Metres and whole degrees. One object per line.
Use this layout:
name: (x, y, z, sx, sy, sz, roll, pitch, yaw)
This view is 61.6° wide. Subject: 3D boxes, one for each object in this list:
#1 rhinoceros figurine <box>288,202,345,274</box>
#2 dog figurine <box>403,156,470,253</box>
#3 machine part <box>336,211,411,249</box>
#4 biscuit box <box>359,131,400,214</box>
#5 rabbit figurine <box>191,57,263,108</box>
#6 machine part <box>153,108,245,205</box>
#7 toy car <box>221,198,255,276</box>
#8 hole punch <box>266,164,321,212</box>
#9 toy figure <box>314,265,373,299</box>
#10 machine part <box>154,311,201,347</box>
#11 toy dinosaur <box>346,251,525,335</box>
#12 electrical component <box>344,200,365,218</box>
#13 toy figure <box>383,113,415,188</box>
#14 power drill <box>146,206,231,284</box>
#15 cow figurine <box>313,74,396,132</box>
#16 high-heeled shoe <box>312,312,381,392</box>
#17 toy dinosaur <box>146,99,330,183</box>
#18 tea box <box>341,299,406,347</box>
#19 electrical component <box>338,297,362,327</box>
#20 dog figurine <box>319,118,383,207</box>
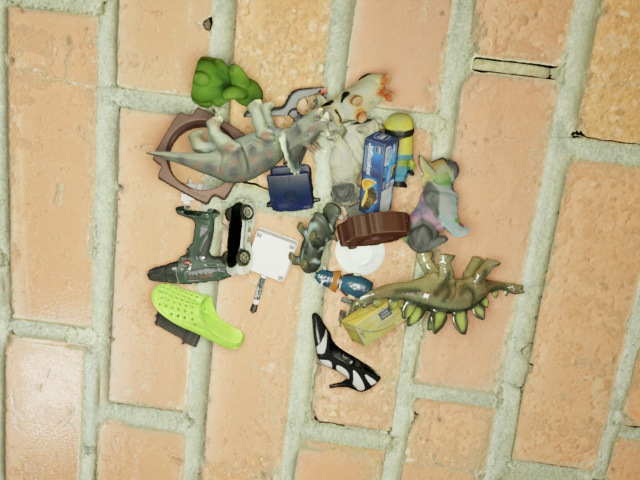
rhinoceros figurine: (-0.003, -0.004, 1.353, 0.112, 0.073, 0.190, 18, 96, -43)
dog figurine: (0.268, -0.098, 1.322, 0.192, 0.108, 0.219, -24, 95, 11)
machine part: (0.131, -0.023, 1.301, 0.179, 0.179, 0.056, -10, 79, 6)
biscuit box: (0.139, -0.154, 1.281, 0.063, 0.059, 0.202, 26, 132, 30)
rabbit figurine: (-0.215, -0.374, 1.287, 0.170, 0.159, 0.121, 12, 92, -14)
machine part: (-0.288, -0.202, 1.320, 0.201, 0.087, 0.201, 29, 84, -9)
toy car: (-0.205, -0.009, 1.365, 0.074, 0.056, 0.201, -5, 77, 41)
hole punch: (-0.073, -0.126, 1.347, 0.142, 0.092, 0.115, -6, 105, 1)
toy figure: (0.060, 0.113, 1.400, 0.155, 0.064, 0.057, 15, 140, 5)
machine part: (-0.387, 0.238, 1.466, 0.139, 0.039, 0.084, 27, 107, -3)
toy dinosaur: (0.290, 0.128, 1.310, 0.471, 0.105, 0.198, 4, 88, -14)
electrical component: (0.098, -0.073, 1.377, 0.063, 0.021, 0.094, -28, 98, 9)
toy figure: (0.194, -0.217, 1.308, 0.082, 0.089, 0.180, 3, 99, -5)
power drill: (-0.339, 0.017, 1.397, 0.232, 0.086, 0.207, 4, 98, 1)
cow figurine: (0.069, -0.327, 1.278, 0.195, 0.127, 0.085, -38, 127, -14)
high-heeled shoe: (0.068, 0.295, 1.427, 0.145, 0.086, 0.248, -15, 104, 3)
toy dinosaur: (-0.172, -0.203, 1.244, 0.405, 0.131, 0.192, -25, 92, -3)
tea box: (0.151, 0.191, 1.359, 0.170, 0.098, 0.068, -32, 99, -18)
electrical component: (0.095, 0.202, 1.424, 0.102, 0.045, 0.078, 17, 74, -2)
dog figurine: (0.093, -0.191, 1.322, 0.172, 0.121, 0.190, -17, 113, 0)
